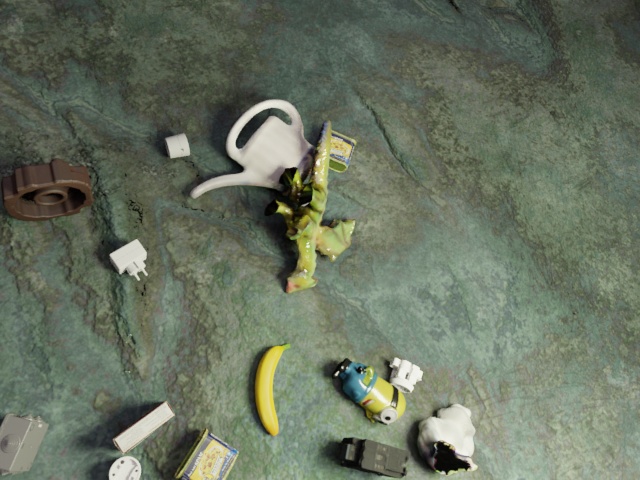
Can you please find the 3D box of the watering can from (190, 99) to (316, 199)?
[{"bbox_3d":[-0.145,-0.191,1.287,0.224,0.103,0.351,36,74,-6],"label":"watering can"}]

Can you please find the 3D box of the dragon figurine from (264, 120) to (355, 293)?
[{"bbox_3d":[0.004,-0.063,1.257,0.239,0.122,0.416,42,67,-44],"label":"dragon figurine"}]

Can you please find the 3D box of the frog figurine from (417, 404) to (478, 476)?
[{"bbox_3d":[0.291,0.448,1.186,0.137,0.120,0.162,23,28,0],"label":"frog figurine"}]
